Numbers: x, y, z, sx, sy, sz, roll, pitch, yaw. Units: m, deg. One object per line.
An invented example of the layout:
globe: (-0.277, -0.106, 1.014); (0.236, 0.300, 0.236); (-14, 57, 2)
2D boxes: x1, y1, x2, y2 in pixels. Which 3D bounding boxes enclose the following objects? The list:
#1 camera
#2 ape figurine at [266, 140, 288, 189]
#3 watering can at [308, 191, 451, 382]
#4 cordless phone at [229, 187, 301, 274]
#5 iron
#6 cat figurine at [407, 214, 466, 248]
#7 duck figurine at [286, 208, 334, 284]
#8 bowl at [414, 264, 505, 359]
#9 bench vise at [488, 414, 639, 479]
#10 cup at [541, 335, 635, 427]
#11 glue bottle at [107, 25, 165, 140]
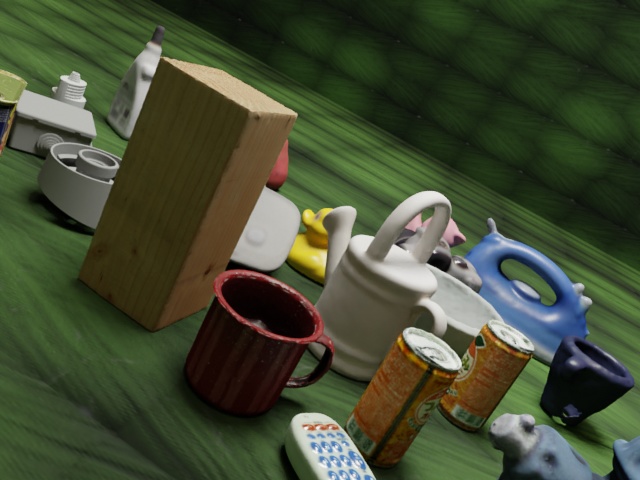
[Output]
camera: (0.155, 0.032, 0.856); (0.143, 0.101, 0.136); (21, 20, -19)
ape figurine: (-0.083, -0.141, 0.992); (0.078, 0.092, 0.076); (8, 26, -45)
watering can: (0.061, 0.031, 0.577); (0.172, 0.194, 0.101); (33, 19, 16)
cordless phone: (-0.078, -0.065, 0.652); (0.148, 0.185, 0.094); (23, 19, -13)
iron: (0.326, 0.084, 0.893); (0.257, 0.141, 0.119); (34, 20, 19)
cat figurine: (0.190, -0.013, 0.998); (0.067, 0.117, 0.127); (16, 22, -31)
duck figurine: (0.007, 0.003, 0.748); (0.104, 0.086, 0.078); (36, 20, 23)
bowl: (0.139, 0.095, 0.706); (0.167, 0.074, 0.167); (25, 19, -9)
bench vise: (0.236, 0.174, 0.405); (0.208, 0.219, 0.121); (23, 19, -15)
cup: (0.307, 0.178, 0.692); (0.118, 0.095, 0.091); (9, 26, -44)
glue bottle: (-0.269, -0.241, 0.867); (0.037, 0.173, 0.078); (7, 28, -47)
